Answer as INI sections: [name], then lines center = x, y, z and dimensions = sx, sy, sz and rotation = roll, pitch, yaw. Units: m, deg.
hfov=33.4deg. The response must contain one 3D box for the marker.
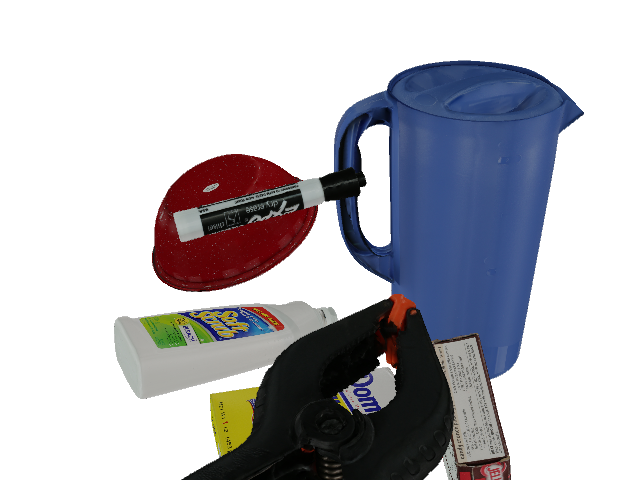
[marker]
center = -0.030, -0.023, 0.661
dimensions = 0.121, 0.020, 0.020
rotation = -15, 2, -7

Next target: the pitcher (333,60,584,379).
[pitcher]
center = 0.104, -0.012, 0.846
dimensions = 0.149, 0.243, 0.144
rotation = 20, 33, 32

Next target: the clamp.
[clamp]
center = 0.010, 0.088, 0.403
dimensions = 0.120, 0.039, 0.171
rotation = 27, 50, 20

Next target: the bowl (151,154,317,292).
[bowl]
center = -0.087, -0.028, 0.949
dimensions = 0.162, 0.055, 0.162
rotation = -16, 36, 12

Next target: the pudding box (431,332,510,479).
[pudding box]
center = 0.102, 0.134, 0.723
dimensions = 0.039, 0.090, 0.113
rotation = -9, 40, 0

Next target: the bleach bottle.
[bleach bottle]
center = -0.102, 0.110, 1.226
dimensions = 0.250, 0.068, 0.103
rotation = -11, 33, -24

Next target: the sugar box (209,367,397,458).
[sugar box]
center = -0.007, 0.172, 0.976
dimensions = 0.176, 0.048, 0.093
rotation = -10, 42, -10
